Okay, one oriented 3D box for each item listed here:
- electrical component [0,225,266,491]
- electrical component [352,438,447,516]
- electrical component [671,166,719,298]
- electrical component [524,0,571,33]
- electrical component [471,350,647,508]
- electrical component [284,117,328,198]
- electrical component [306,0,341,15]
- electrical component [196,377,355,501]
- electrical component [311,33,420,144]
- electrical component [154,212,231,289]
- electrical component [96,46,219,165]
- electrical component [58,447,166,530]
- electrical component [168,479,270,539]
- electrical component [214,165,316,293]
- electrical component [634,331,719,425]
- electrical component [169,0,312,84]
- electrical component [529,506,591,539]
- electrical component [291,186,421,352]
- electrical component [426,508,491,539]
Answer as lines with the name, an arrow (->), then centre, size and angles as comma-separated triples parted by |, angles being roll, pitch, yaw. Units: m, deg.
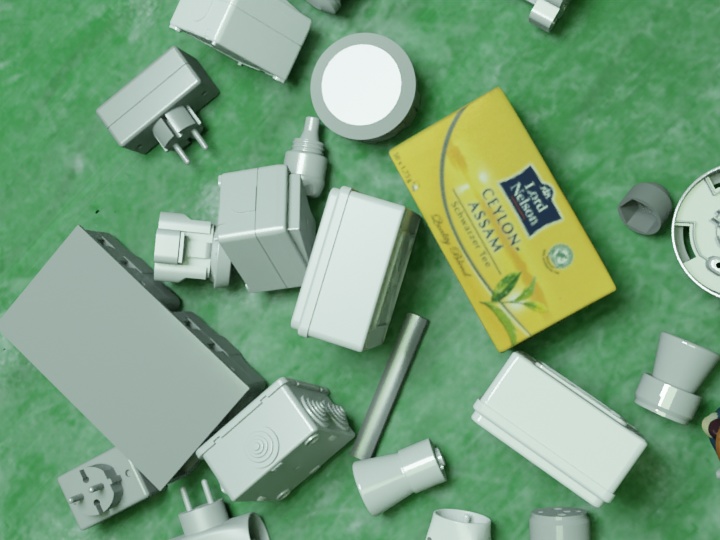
electrical component -> -0.178, 0.067, 0.850 | 0.186, 0.060, 0.105 | 42, 97, 10
electrical component -> 0.032, 0.154, 0.814 | 0.065, 0.044, 0.044 | -23, 84, 6
electrical component -> 0.270, -0.026, 0.756 | 0.099, 0.064, 0.099 | 0, 88, 11
electrical component -> 0.135, -0.224, 0.794 | 0.057, 0.058, 0.078 | 31, 94, 8
electrical component -> 0.140, 0.108, 0.757 | 0.109, 0.109, 0.056 | 35, 93, 11
electrical component -> -0.042, -0.088, 0.839 | 0.035, 0.035, 0.061 | 9, 88, 12
electrical component -> -0.034, -0.238, 0.819 | 0.080, 0.080, 0.051 | 43, 92, 10
electrical component -> -0.060, 0.130, 0.805 | 0.100, 0.100, 0.048 | -41, 68, 8
electrical component -> 0.006, -0.136, 0.821 | 0.080, 0.051, 0.080 | 0, 88, 12
electrical component -> -0.128, -0.015, 0.838 | 0.057, 0.078, 0.058 | 5, 89, -7
electrical component -> -0.150, -0.119, 0.856 | 0.083, 0.047, 0.075 | -37, 82, 9
electrical component -> -0.202, 0.170, 0.844 | 0.066, 0.077, 0.047 | -28, 83, 10
electrical component -> -0.119, 0.204, 0.842 | 0.077, 0.043, 0.079 | -20, 84, 11
electrical component -> -0.064, -0.027, 0.815 | 0.061, 0.096, 0.061 | -8, 57, 11
electrical component -> 0.227, 0.077, 0.772 | 0.045, 0.045, 0.055 | 23, 94, 12
electrical component -> -0.084, -0.189, 0.824 | 0.062, 0.096, 0.061 | 29, 95, 40
electrical component -> 0.147, 0.204, 0.786 | 0.045, 0.045, 0.055 | -2, 87, 12
electrical component -> 0.000, 0.000, 0.790 | 0.056, 0.109, 0.108 | 17, 92, 9
electrical component -> 0.087, 0.223, 0.794 | 0.079, 0.043, 0.077 | 8, 90, 25
